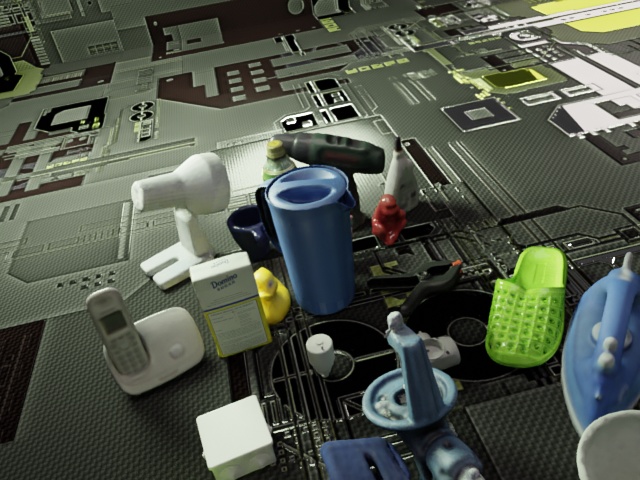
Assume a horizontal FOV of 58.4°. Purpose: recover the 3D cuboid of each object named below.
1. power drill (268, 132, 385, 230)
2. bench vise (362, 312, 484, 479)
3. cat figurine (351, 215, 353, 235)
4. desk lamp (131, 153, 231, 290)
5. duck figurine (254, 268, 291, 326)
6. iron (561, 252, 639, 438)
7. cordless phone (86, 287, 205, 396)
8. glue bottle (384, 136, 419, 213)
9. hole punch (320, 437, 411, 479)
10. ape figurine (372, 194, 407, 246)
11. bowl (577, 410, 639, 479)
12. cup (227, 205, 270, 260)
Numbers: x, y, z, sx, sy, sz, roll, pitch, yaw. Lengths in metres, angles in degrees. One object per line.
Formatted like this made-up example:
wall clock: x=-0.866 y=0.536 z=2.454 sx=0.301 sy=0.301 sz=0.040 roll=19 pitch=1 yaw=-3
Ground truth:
power drill: x=0.020 y=-0.122 z=1.161 sx=0.229 sy=0.209 sz=0.075 roll=-1 pitch=37 yaw=11
bench vise: x=0.135 y=0.198 z=0.692 sx=0.122 sy=0.220 sz=0.206 roll=-34 pitch=43 yaw=-29
cat figurine: x=0.010 y=0.004 z=1.070 sx=0.128 sy=0.118 sz=0.067 roll=-16 pitch=37 yaw=-9
desk lamp: x=-0.267 y=-0.046 z=1.116 sx=0.204 sy=0.214 sz=0.117 roll=-32 pitch=42 yaw=-28
duck figurine: x=-0.095 y=0.087 z=1.007 sx=0.077 sy=0.086 sz=0.104 roll=-8 pitch=36 yaw=2
iron: x=0.398 y=0.138 z=0.784 sx=0.118 sy=0.142 sz=0.259 roll=12 pitch=41 yaw=26
cordless phone: x=-0.271 y=0.138 z=0.892 sx=0.148 sy=0.185 sz=0.093 roll=-27 pitch=40 yaw=-23
glue bottle: x=0.165 y=-0.133 z=1.175 sx=0.078 sy=0.173 sz=0.037 roll=-29 pitch=41 yaw=-25
hole punch: x=0.060 y=0.290 z=0.693 sx=0.101 sy=0.091 sz=0.108 roll=-19 pitch=37 yaw=-13
ape figurine: x=0.134 y=-0.048 z=1.135 sx=0.078 sy=0.092 sz=0.076 roll=-18 pitch=37 yaw=-12
bowl: x=0.376 y=0.282 z=0.649 sx=0.167 sy=0.075 sz=0.167 roll=-6 pitch=36 yaw=5
cup: x=-0.126 y=-0.003 z=1.128 sx=0.092 sy=0.095 sz=0.117 roll=-20 pitch=37 yaw=-14
